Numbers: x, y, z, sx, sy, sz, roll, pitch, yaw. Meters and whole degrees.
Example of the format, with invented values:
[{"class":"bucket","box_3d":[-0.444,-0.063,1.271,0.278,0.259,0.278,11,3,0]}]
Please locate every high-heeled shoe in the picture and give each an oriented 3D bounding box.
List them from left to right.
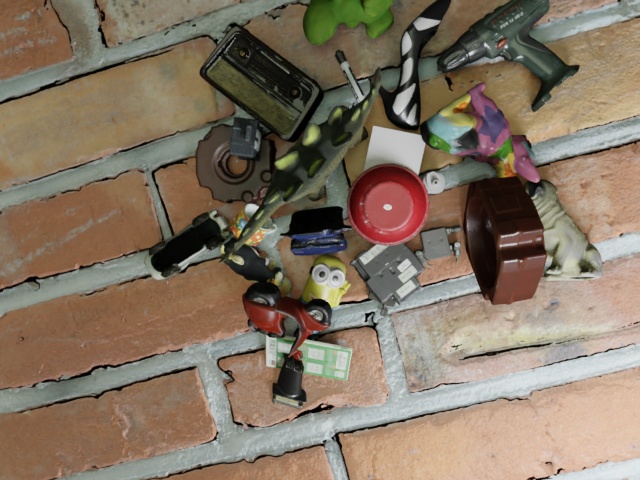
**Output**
[{"class":"high-heeled shoe","box_3d":[0.207,-0.340,1.045,0.145,0.086,0.248,42,102,-2]}]

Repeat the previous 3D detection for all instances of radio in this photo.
[{"class":"radio","box_3d":[-0.112,-0.312,1.081,0.229,0.073,0.131,37,98,1]}]

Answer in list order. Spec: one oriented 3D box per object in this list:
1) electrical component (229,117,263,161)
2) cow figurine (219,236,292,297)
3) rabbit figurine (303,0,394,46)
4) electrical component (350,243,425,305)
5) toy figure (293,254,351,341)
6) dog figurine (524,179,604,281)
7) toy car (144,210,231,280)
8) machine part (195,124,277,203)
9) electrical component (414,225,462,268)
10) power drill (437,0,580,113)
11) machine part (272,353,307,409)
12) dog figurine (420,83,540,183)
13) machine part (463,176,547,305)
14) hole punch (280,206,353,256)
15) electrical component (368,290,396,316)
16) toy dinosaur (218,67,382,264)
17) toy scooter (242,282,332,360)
[{"class":"electrical component","box_3d":[-0.142,-0.192,1.019,0.048,0.119,0.074,7,94,5]},{"class":"cow figurine","box_3d":[-0.130,0.059,1.106,0.167,0.098,0.068,36,92,2]},{"class":"rabbit figurine","box_3d":[0.036,-0.452,1.029,0.170,0.121,0.159,-28,85,5]},{"class":"electrical component","box_3d":[0.142,0.063,1.082,0.115,0.058,0.134,-36,81,-1]},{"class":"toy figure","box_3d":[-0.005,0.116,1.107,0.082,0.089,0.180,11,109,-26]},{"class":"dog figurine","box_3d":[0.473,-0.020,1.044,0.172,0.121,0.190,10,77,-28]},{"class":"toy car","box_3d":[-0.281,0.011,1.139,0.202,0.056,0.073,-32,85,6]},{"class":"machine part","box_3d":[-0.173,-0.158,1.111,0.179,0.056,0.179,1,94,7]},{"class":"electrical component","box_3d":[0.240,0.014,1.089,0.102,0.045,0.078,-7,96,6]},{"class":"power drill","box_3d":[0.371,-0.344,1.032,0.232,0.086,0.207,-43,82,5]},{"class":"machine part","box_3d":[-0.062,0.302,1.134,0.084,0.039,0.138,15,123,11]},{"class":"dog figurine","box_3d":[0.311,-0.174,1.015,0.191,0.108,0.219,-38,91,-31]},{"class":"machine part","box_3d":[0.334,-0.001,0.984,0.087,0.201,0.201,-8,139,-1]},{"class":"hole punch","box_3d":[-0.002,-0.003,1.078,0.142,0.116,0.092,-4,114,6]},{"class":"electrical component","box_3d":[0.131,0.109,1.119,0.063,0.021,0.094,18,92,5]},{"class":"toy dinosaur","box_3d":[-0.029,-0.138,1.027,0.105,0.198,0.471,38,96,5]},{"class":"toy scooter","box_3d":[-0.071,0.164,1.053,0.184,0.075,0.135,15,112,11]}]
